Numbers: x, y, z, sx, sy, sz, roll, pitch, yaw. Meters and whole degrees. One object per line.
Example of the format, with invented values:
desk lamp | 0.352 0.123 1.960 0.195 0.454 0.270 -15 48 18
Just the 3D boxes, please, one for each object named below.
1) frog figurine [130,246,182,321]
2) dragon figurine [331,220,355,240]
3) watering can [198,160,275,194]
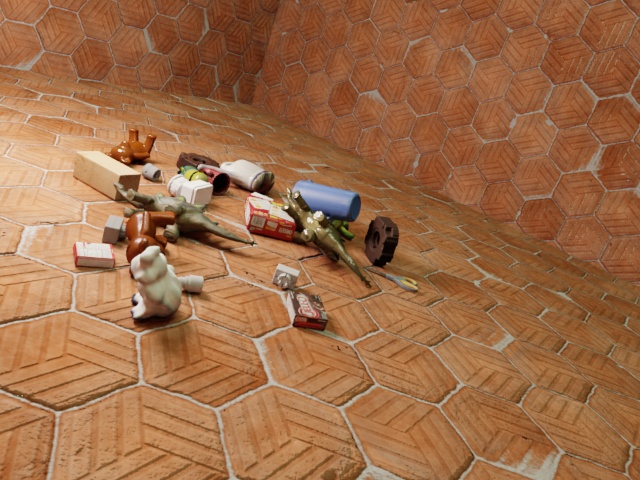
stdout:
frog figurine | -0.349 0.085 1.114 0.122 0.157 0.139 19 18 -5
dragon figurine | 0.006 -0.102 2.031 0.243 0.120 0.417 3 23 -19
watering can | -0.329 -0.270 2.146 0.226 0.102 0.350 27 21 22
